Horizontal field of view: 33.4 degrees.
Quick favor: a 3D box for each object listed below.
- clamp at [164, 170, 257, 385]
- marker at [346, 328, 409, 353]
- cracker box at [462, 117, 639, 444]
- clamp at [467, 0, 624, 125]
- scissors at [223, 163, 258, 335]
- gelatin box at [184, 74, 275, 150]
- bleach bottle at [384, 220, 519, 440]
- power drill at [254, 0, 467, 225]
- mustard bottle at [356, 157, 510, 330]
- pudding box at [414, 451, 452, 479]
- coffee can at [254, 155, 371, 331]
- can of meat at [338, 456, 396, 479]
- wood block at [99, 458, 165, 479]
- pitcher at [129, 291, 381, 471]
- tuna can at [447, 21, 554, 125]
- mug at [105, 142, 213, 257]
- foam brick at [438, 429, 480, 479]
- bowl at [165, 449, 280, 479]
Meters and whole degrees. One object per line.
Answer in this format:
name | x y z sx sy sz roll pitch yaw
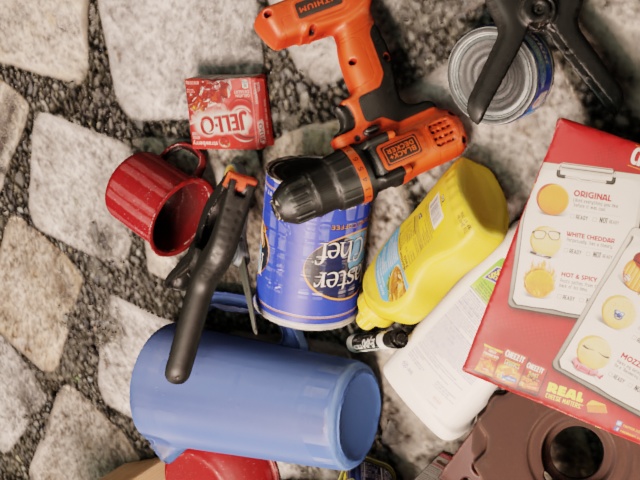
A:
clamp | -0.112 0.028 1.045 0.036 0.164 0.210 16 128 -20
marker | 0.054 0.096 1.017 0.020 0.020 0.121 65 160 -1
cracker box | 0.226 0.032 0.830 0.164 0.072 0.214 21 100 12
clamp | 0.181 -0.172 0.843 0.120 0.039 0.171 5 87 -1
scissors | -0.087 0.018 1.068 0.096 0.016 0.202 -45 43 52
gelatin box | -0.092 -0.129 1.075 0.089 0.030 0.073 5 109 34
bleach bottle | 0.164 0.065 0.942 0.102 0.067 0.251 47 124 12
power drill | 0.014 -0.122 0.930 0.187 0.184 0.057 65 166 4
mustard bottle | 0.090 0.020 0.962 0.192 0.058 0.096 -50 31 36
pudding box | 0.100 0.275 1.039 0.039 0.089 0.114 27 118 22
coffee can | -0.007 0.001 1.013 0.103 0.102 0.140 19 115 29
can of meat | 0.039 0.279 1.065 0.057 0.084 0.102 20 100 -2
wood block | -0.256 0.339 1.237 0.090 0.205 0.091 -18 95 38
pitcher | -0.063 0.153 1.099 0.243 0.144 0.149 4 121 30
tuna can | 0.151 -0.141 0.899 0.086 0.033 0.086 13 113 31
mug | -0.165 -0.052 1.124 0.082 0.093 0.117 33 91 28
foam brick | 0.159 0.204 0.998 0.053 0.051 0.078 39 124 18
bowl | -0.124 0.275 1.218 0.162 0.055 0.162 12 112 31
